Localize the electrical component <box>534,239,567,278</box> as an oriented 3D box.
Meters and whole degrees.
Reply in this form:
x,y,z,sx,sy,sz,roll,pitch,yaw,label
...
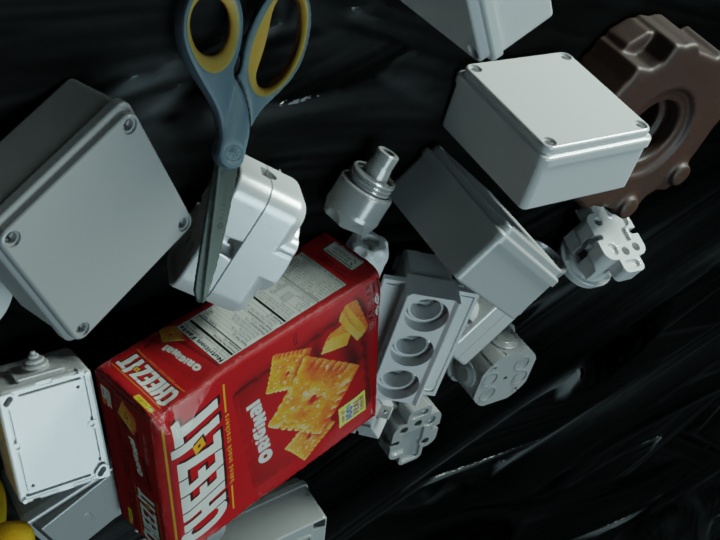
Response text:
x,y,z,sx,sy,sz,roll,pitch,yaw,label
0.153,0.009,0.987,0.044,0.044,0.065,10,127,-47,electrical component

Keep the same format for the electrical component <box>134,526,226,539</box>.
x,y,z,sx,sy,sz,roll,pitch,yaw,label
-0.159,0.216,0.922,0.074,0.052,0.138,-15,138,-29,electrical component

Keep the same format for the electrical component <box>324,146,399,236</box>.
x,y,z,sx,sy,sz,roll,pitch,yaw,label
0.005,-0.060,0.779,0.043,0.043,0.062,10,120,-47,electrical component

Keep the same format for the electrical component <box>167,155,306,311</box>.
x,y,z,sx,sy,sz,roll,pitch,yaw,label
-0.080,-0.023,0.718,0.059,0.053,0.095,25,112,-25,electrical component

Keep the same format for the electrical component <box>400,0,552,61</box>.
x,y,z,sx,sy,sz,roll,pitch,yaw,label
0.053,-0.194,0.622,0.056,0.108,0.108,-37,144,-9,electrical component

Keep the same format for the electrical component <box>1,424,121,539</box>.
x,y,z,sx,sy,sz,roll,pitch,yaw,label
-0.208,0.161,0.812,0.096,0.061,0.061,-32,144,-10,electrical component

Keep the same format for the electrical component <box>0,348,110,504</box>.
x,y,z,sx,sy,sz,roll,pitch,yaw,label
-0.214,0.096,0.725,0.062,0.061,0.096,-16,111,-26,electrical component

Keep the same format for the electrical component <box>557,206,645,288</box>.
x,y,z,sx,sy,sz,roll,pitch,yaw,label
0.219,-0.019,0.992,0.058,0.078,0.057,-11,156,-34,electrical component

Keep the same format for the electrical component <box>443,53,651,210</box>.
x,y,z,sx,sy,sz,roll,pitch,yaw,label
0.136,-0.105,0.792,0.109,0.108,0.056,-14,140,-31,electrical component

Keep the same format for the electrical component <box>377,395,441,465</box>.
x,y,z,sx,sy,sz,roll,pitch,yaw,label
0.036,0.135,1.003,0.058,0.057,0.078,-19,139,-26,electrical component

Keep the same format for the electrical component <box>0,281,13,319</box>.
x,y,z,sx,sy,sz,roll,pitch,yaw,label
-0.238,0.010,0.643,0.040,0.040,0.046,-47,138,10,electrical component

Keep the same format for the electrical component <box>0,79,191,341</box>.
x,y,z,sx,sy,sz,roll,pitch,yaw,label
-0.165,-0.033,0.622,0.108,0.056,0.108,-49,148,-21,electrical component

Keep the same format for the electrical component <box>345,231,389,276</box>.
x,y,z,sx,sy,sz,roll,pitch,yaw,label
0.000,0.000,0.847,0.035,0.035,0.061,-12,138,-33,electrical component

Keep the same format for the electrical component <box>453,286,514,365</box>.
x,y,z,sx,sy,sz,roll,pitch,yaw,label
0.088,0.036,0.952,0.066,0.047,0.077,-43,143,5,electrical component

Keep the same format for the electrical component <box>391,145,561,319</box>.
x,y,z,sx,sy,sz,roll,pitch,yaw,label
0.088,-0.028,0.832,0.056,0.108,0.109,-44,144,10,electrical component

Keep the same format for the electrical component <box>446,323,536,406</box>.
x,y,z,sx,sy,sz,roll,pitch,yaw,label
0.125,0.087,1.037,0.080,0.051,0.080,-24,141,-21,electrical component

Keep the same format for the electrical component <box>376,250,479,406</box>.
x,y,z,sx,sy,sz,roll,pitch,yaw,label
0.041,0.047,0.894,0.079,0.063,0.121,10,130,-11,electrical component

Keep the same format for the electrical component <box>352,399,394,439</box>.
x,y,z,sx,sy,sz,roll,pitch,yaw,label
-0.005,0.116,0.950,0.048,0.066,0.055,-64,145,-28,electrical component

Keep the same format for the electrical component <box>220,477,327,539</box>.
x,y,z,sx,sy,sz,roll,pitch,yaw,label
-0.092,0.267,1.032,0.109,0.056,0.108,-20,140,-25,electrical component
